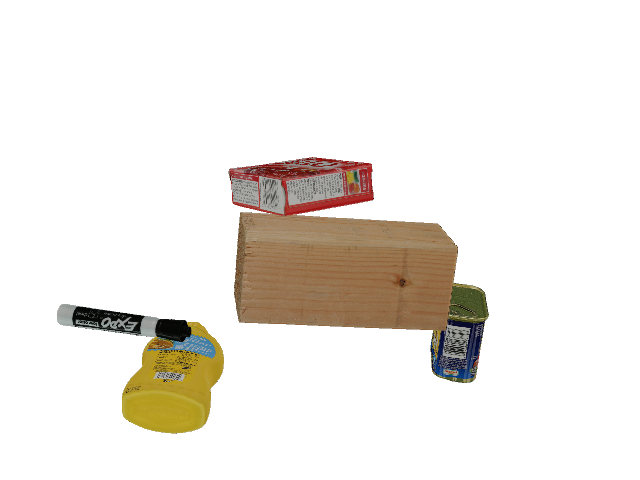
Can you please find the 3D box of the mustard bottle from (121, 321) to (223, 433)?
[{"bbox_3d":[-0.164,0.149,1.253,0.096,0.058,0.191,4,25,4],"label":"mustard bottle"}]

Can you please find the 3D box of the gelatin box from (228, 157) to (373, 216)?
[{"bbox_3d":[-0.015,-0.041,0.770,0.073,0.030,0.089,-10,12,-27],"label":"gelatin box"}]

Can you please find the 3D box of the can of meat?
[{"bbox_3d":[0.161,0.108,1.251,0.057,0.084,0.102,7,19,2],"label":"can of meat"}]

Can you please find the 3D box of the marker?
[{"bbox_3d":[-0.168,0.071,0.915,0.121,0.020,0.020,6,2,15],"label":"marker"}]

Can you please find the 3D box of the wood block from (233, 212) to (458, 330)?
[{"bbox_3d":[0.021,0.031,1.063,0.206,0.091,0.090,3,16,-9],"label":"wood block"}]
